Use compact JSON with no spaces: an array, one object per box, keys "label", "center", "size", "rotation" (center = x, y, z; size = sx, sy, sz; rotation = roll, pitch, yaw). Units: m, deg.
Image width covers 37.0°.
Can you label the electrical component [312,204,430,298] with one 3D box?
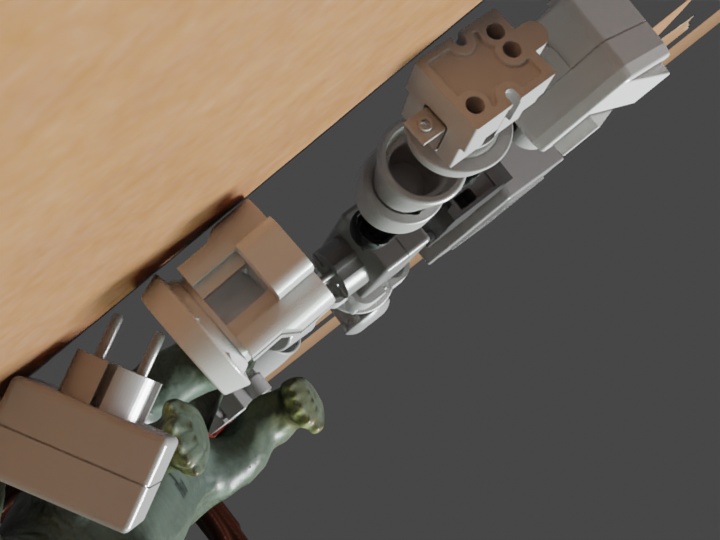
[{"label":"electrical component","center":[-0.006,-0.007,0.710],"size":[0.076,0.047,0.083],"rotation":[-37,176,-17]}]

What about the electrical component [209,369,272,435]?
[{"label":"electrical component","center":[-0.105,0.083,0.795],"size":[0.066,0.055,0.048],"rotation":[-41,176,34]}]

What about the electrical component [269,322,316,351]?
[{"label":"electrical component","center":[-0.049,0.030,0.804],"size":[0.040,0.040,0.078],"rotation":[-41,176,41]}]

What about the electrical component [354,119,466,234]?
[{"label":"electrical component","center":[0.023,-0.045,0.530],"size":[0.045,0.045,0.055],"rotation":[-37,177,-20]}]

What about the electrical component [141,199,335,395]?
[{"label":"electrical component","center":[-0.049,0.012,0.431],"size":[0.057,0.058,0.078],"rotation":[-41,177,-8]}]

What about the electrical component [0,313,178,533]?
[{"label":"electrical component","center":[-0.105,0.056,0.435],"size":[0.047,0.066,0.076],"rotation":[120,-6,-81]}]

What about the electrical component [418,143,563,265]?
[{"label":"electrical component","center":[0.097,-0.068,0.891],"size":[0.109,0.056,0.109],"rotation":[-41,176,41]}]

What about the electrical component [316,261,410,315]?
[{"label":"electrical component","center":[0.000,0.000,0.786],"size":[0.078,0.058,0.057],"rotation":[-37,174,-16]}]

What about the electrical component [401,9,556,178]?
[{"label":"electrical component","center":[0.044,-0.069,0.443],"size":[0.066,0.048,0.055],"rotation":[-37,169,-21]}]

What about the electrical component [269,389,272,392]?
[{"label":"electrical component","center":[-0.123,0.113,0.926],"size":[0.077,0.065,0.047],"rotation":[-37,176,-21]}]

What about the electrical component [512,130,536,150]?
[{"label":"electrical component","center":[0.130,-0.114,0.760],"size":[0.040,0.040,0.078],"rotation":[-37,176,-18]}]

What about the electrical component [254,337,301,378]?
[{"label":"electrical component","center":[-0.078,0.059,0.860],"size":[0.077,0.044,0.079],"rotation":[-41,176,36]}]

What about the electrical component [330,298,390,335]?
[{"label":"electrical component","center":[-0.009,0.020,0.908],"size":[0.048,0.062,0.048],"rotation":[-38,177,-2]}]

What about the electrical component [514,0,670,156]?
[{"label":"electrical component","center":[0.116,-0.106,0.557],"size":[0.062,0.061,0.096],"rotation":[-41,176,35]}]
